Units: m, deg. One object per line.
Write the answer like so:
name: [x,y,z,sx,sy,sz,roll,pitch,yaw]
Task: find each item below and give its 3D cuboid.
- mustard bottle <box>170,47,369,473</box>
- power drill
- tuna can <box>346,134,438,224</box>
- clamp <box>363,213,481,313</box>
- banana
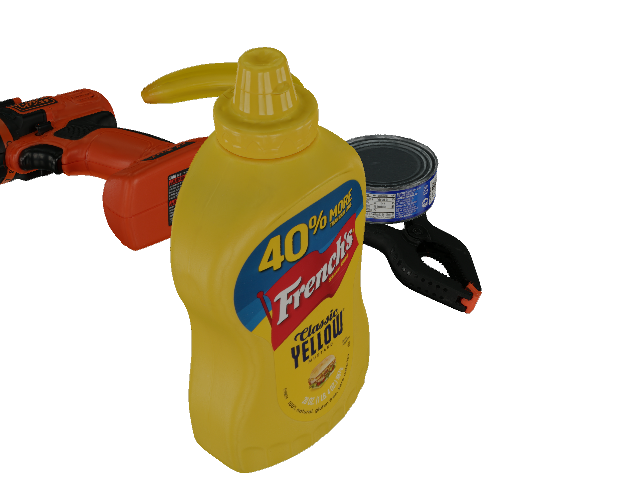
mustard bottle: [-0.019,0.006,0.457,0.058,0.192,0.096,29,48,34]
power drill: [-0.169,-0.051,0.717,0.188,0.057,0.184,20,32,32]
tuna can: [0.048,-0.048,0.826,0.086,0.034,0.086,-1,33,0]
clamp: [0.089,0.002,1.159,0.164,0.036,0.210,-15,51,-31]
banana: [-0.095,-0.165,1.149,0.198,0.037,0.069,9,44,18]
